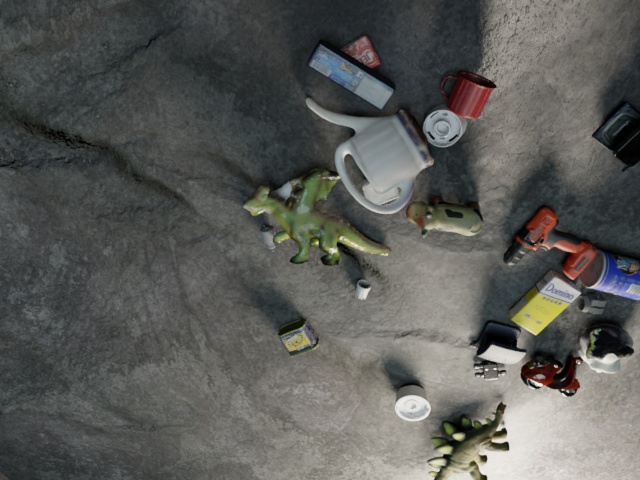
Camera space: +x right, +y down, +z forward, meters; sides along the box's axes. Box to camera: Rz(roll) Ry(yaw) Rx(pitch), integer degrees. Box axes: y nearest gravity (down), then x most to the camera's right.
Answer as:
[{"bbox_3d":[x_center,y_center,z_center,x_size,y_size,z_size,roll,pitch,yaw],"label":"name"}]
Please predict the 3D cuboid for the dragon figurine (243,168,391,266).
[{"bbox_3d":[0.004,-0.067,1.336,0.410,0.124,0.238,0,118,-13],"label":"dragon figurine"}]

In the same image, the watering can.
[{"bbox_3d":[0.127,-0.236,1.230,0.223,0.104,0.348,-30,89,8],"label":"watering can"}]

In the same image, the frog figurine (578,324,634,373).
[{"bbox_3d":[0.801,0.306,1.444,0.136,0.125,0.157,-31,146,12],"label":"frog figurine"}]
